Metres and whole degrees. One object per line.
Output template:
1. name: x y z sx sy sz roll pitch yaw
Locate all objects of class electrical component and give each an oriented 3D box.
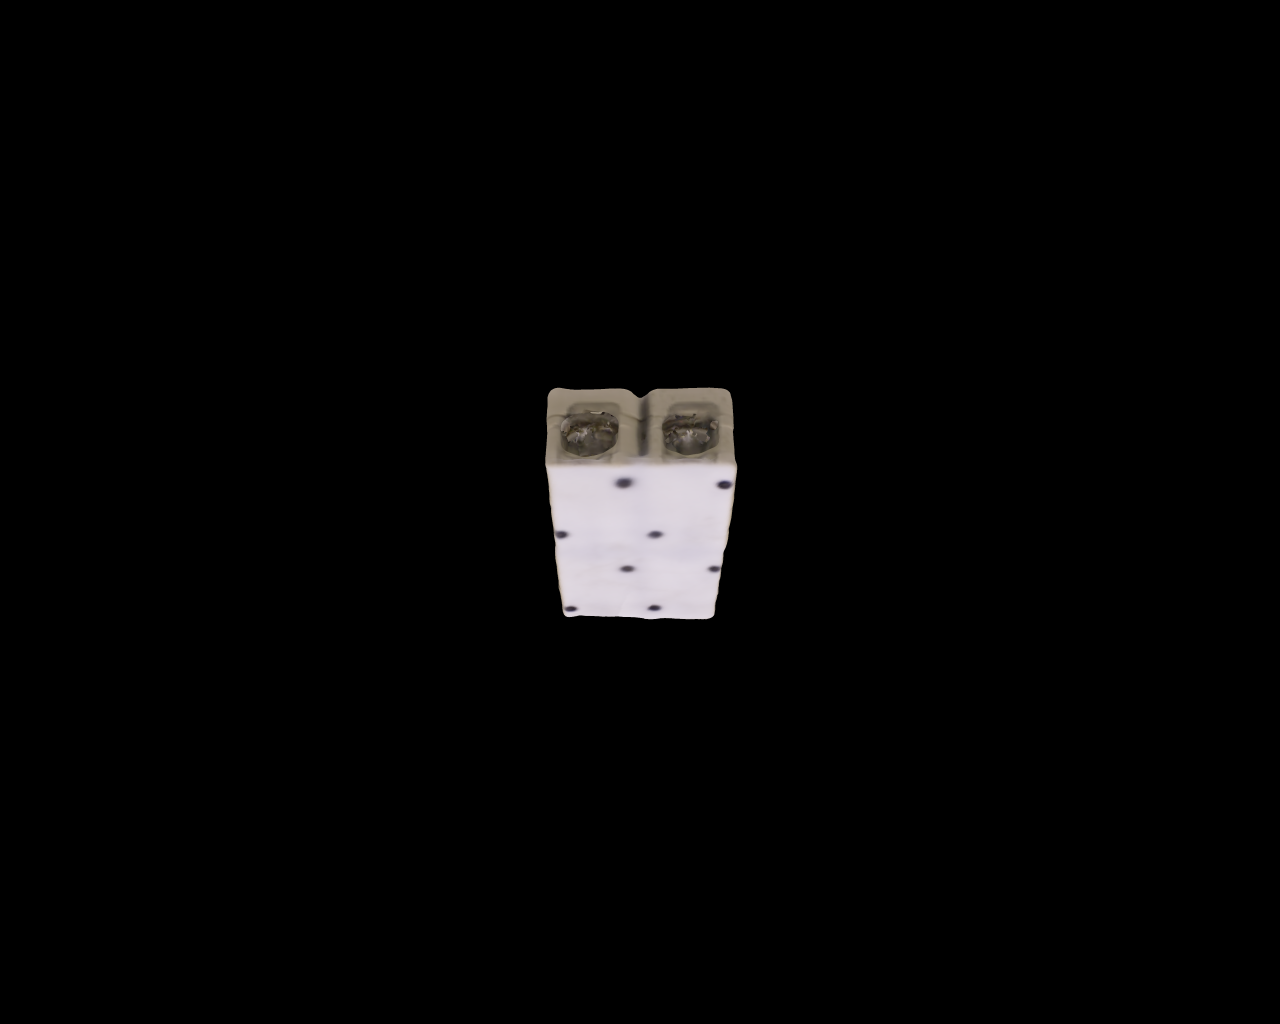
1. electrical component: 0.001 -0.003 0.650 0.105 0.060 0.186 0 -32 0
